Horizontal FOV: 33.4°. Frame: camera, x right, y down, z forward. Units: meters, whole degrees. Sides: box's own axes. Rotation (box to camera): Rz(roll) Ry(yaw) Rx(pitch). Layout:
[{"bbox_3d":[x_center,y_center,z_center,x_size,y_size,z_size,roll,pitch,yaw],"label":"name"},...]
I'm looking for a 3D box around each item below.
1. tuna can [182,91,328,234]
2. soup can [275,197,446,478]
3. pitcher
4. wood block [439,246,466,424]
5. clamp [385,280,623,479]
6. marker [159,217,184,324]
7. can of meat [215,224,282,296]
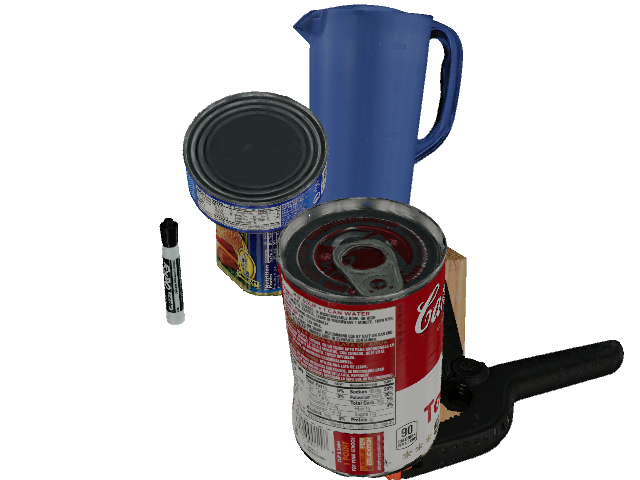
[{"bbox_3d":[-0.038,-0.046,0.638,0.086,0.086,0.034,0,-35,-1],"label":"tuna can"},{"bbox_3d":[0.018,0.043,0.451,0.068,0.102,0.068,-2,36,1],"label":"soup can"},{"bbox_3d":[0.058,-0.131,1.157,0.149,0.243,0.144,9,12,28],"label":"pitcher"},{"bbox_3d":[0.085,0.108,1.063,0.090,0.206,0.091,-7,17,-19],"label":"wood block"},{"bbox_3d":[0.100,0.099,0.779,0.165,0.036,0.209,24,40,36],"label":"clamp"},{"bbox_3d":[-0.154,0.032,1.107,0.020,0.121,0.020,0,28,0],"label":"marker"},{"bbox_3d":[-0.053,-0.008,0.909,0.057,0.084,0.102,-10,24,-24],"label":"can of meat"}]
